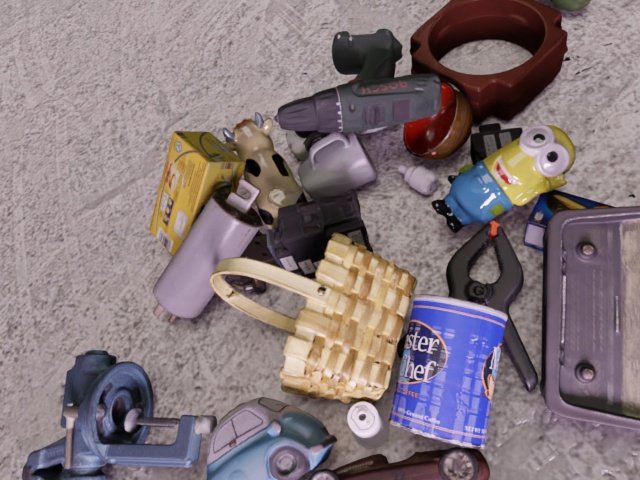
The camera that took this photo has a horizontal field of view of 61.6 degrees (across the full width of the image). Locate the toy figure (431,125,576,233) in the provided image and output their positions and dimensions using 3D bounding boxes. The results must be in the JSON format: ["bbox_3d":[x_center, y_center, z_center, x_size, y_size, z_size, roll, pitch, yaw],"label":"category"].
[{"bbox_3d":[0.235,-0.080,0.691,0.180,0.082,0.089,-36,10,23],"label":"toy figure"}]

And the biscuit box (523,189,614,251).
[{"bbox_3d":[0.361,0.001,0.657,0.203,0.059,0.063,22,68,25],"label":"biscuit box"}]

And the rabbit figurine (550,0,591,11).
[{"bbox_3d":[0.373,-0.438,0.907,0.170,0.121,0.159,21,59,5],"label":"rabbit figurine"}]

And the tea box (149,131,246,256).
[{"bbox_3d":[-0.182,-0.062,0.782,0.098,0.068,0.169,42,121,30],"label":"tea box"}]

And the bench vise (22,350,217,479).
[{"bbox_3d":[-0.237,0.243,0.644,0.241,0.128,0.223,-5,61,17],"label":"bench vise"}]

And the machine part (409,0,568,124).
[{"bbox_3d":[0.260,-0.290,0.845,0.201,0.087,0.201,-44,58,-11],"label":"machine part"}]

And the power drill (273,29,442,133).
[{"bbox_3d":[0.053,-0.232,0.786,0.232,0.085,0.207,-3,38,5],"label":"power drill"}]

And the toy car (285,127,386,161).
[{"bbox_3d":[0.041,-0.192,0.864,0.202,0.056,0.074,-24,50,-1],"label":"toy car"}]

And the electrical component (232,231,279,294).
[{"bbox_3d":[-0.101,0.028,0.780,0.078,0.045,0.102,-22,55,-33],"label":"electrical component"}]

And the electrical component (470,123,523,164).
[{"bbox_3d":[0.256,-0.132,0.774,0.075,0.047,0.119,-3,61,13],"label":"electrical component"}]

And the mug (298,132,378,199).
[{"bbox_3d":[0.019,-0.109,0.795,0.107,0.109,0.081,-29,62,13],"label":"mug"}]

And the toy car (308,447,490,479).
[{"bbox_3d":[0.076,0.252,0.568,0.202,0.089,0.053,-12,60,9],"label":"toy car"}]

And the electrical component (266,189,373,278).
[{"bbox_3d":[-0.001,-0.002,0.726,0.134,0.114,0.058,-14,55,4],"label":"electrical component"}]

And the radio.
[{"bbox_3d":[0.310,0.080,0.578,0.131,0.073,0.229,2,78,20],"label":"radio"}]

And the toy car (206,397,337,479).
[{"bbox_3d":[-0.068,0.232,0.603,0.162,0.109,0.103,-30,70,5],"label":"toy car"}]

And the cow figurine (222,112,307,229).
[{"bbox_3d":[-0.082,-0.099,0.799,0.085,0.127,0.195,-25,59,-4],"label":"cow figurine"}]

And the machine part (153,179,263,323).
[{"bbox_3d":[-0.154,0.022,0.733,0.243,0.079,0.079,-53,56,17],"label":"machine part"}]
